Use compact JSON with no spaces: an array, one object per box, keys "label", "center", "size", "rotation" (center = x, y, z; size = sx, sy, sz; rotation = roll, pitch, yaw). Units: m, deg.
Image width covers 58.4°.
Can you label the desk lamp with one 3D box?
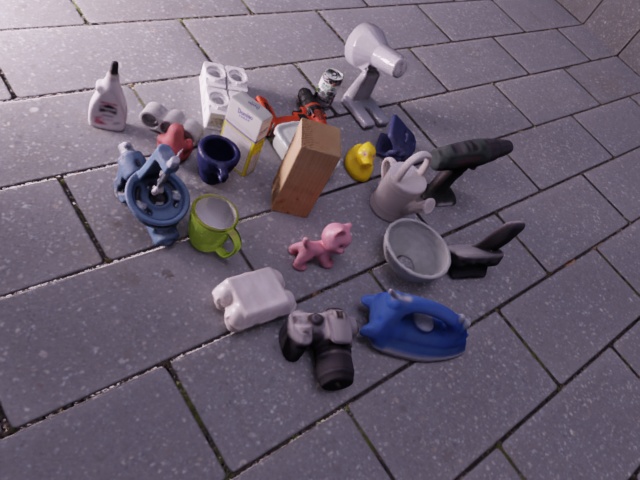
[{"label":"desk lamp","center":[0.145,-0.454,1.569],"size":[0.118,0.213,0.203],"rotation":[-19,65,-36]}]

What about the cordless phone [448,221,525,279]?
[{"label":"cordless phone","center":[0.380,0.007,1.342],"size":[0.148,0.185,0.094],"rotation":[-5,57,-29]}]

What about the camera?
[{"label":"camera","center":[0.010,0.202,1.063],"size":[0.143,0.100,0.136],"rotation":[6,52,-22]}]

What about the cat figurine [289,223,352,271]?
[{"label":"cat figurine","center":[0.011,0.004,1.207],"size":[0.128,0.117,0.067],"rotation":[-6,57,-30]}]

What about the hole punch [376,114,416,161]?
[{"label":"hole punch","center":[0.215,-0.270,1.543],"size":[0.101,0.091,0.108],"rotation":[23,48,-8]}]

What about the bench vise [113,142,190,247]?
[{"label":"bench vise","center":[-0.325,-0.115,1.066],"size":[0.207,0.219,0.122],"rotation":[40,48,7]}]

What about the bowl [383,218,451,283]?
[{"label":"bowl","center":[0.210,0.036,1.310],"size":[0.168,0.074,0.167],"rotation":[14,50,-16]}]

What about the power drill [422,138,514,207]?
[{"label":"power drill","center":[0.355,-0.179,1.460],"size":[0.230,0.208,0.075],"rotation":[-6,57,-30]}]

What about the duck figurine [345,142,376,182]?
[{"label":"duck figurine","center":[0.110,-0.211,1.448],"size":[0.078,0.086,0.104],"rotation":[8,51,-20]}]

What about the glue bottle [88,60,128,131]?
[{"label":"glue bottle","center":[-0.436,-0.302,1.191],"size":[0.078,0.173,0.037],"rotation":[4,53,-23]}]

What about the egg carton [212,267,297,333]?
[{"label":"egg carton","center":[-0.124,0.113,1.088],"size":[0.151,0.069,0.107],"rotation":[-16,63,-35]}]

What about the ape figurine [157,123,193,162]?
[{"label":"ape figurine","center":[-0.312,-0.215,1.238],"size":[0.078,0.092,0.076],"rotation":[21,48,-10]}]

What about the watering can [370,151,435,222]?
[{"label":"watering can","center":[0.208,-0.133,1.361],"size":[0.172,0.194,0.101],"rotation":[41,48,9]}]

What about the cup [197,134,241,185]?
[{"label":"cup","center":[-0.222,-0.154,1.232],"size":[0.092,0.095,0.117],"rotation":[-2,55,-27]}]

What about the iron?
[{"label":"iron","center":[0.215,0.167,1.164],"size":[0.259,0.141,0.118],"rotation":[16,49,-14]}]
